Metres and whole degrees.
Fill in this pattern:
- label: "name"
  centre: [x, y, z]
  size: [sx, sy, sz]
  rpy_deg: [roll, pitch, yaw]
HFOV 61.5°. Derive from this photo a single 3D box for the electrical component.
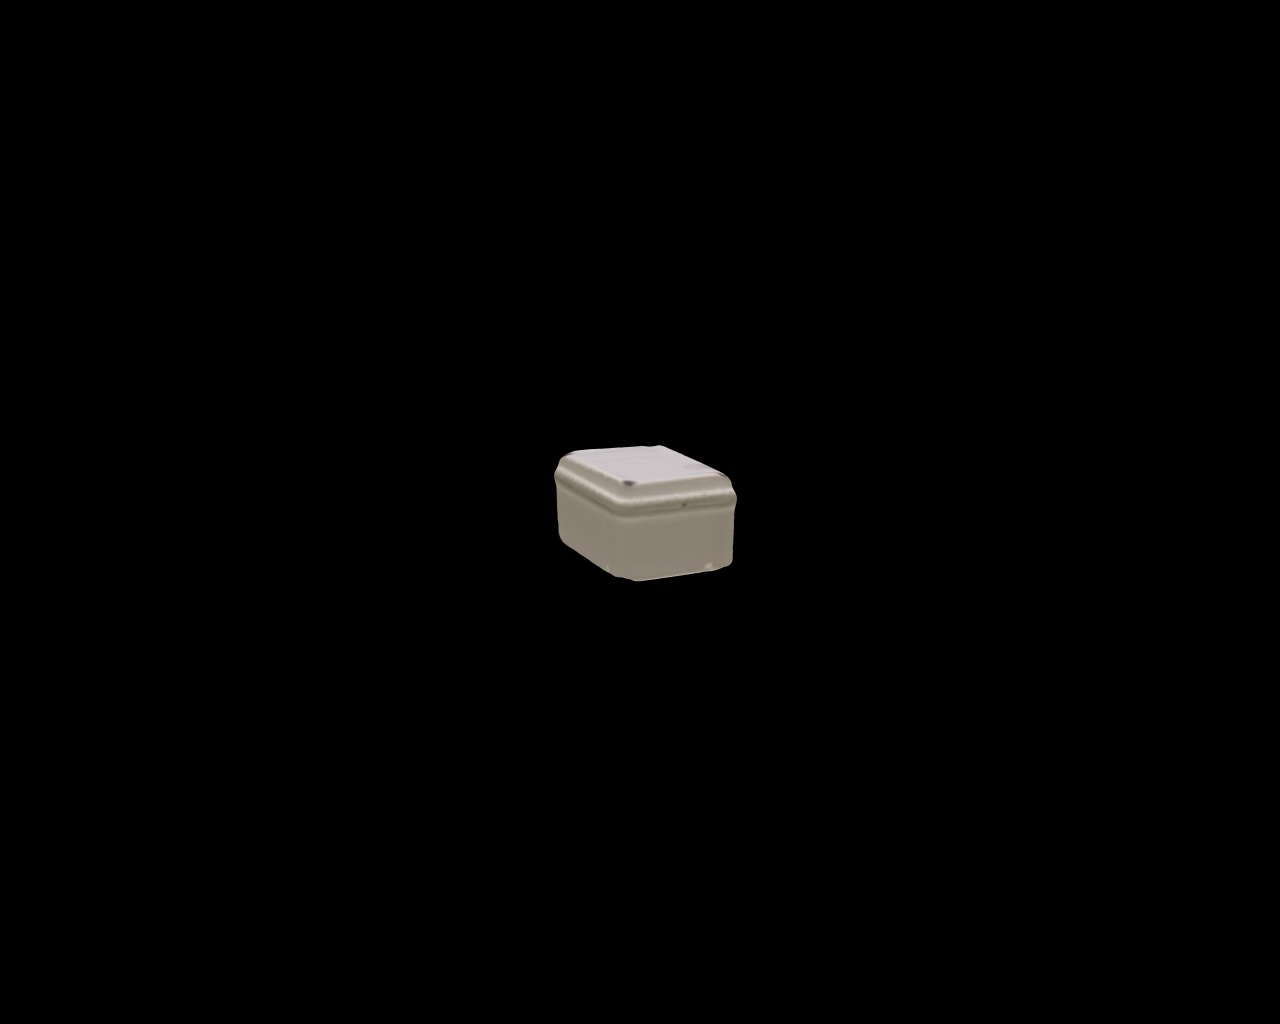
- label: "electrical component"
  centre: [0.001, -0.003, 0.650]
  size: [0.078, 0.057, 0.113]
  rpy_deg: [-6, 15, -23]
